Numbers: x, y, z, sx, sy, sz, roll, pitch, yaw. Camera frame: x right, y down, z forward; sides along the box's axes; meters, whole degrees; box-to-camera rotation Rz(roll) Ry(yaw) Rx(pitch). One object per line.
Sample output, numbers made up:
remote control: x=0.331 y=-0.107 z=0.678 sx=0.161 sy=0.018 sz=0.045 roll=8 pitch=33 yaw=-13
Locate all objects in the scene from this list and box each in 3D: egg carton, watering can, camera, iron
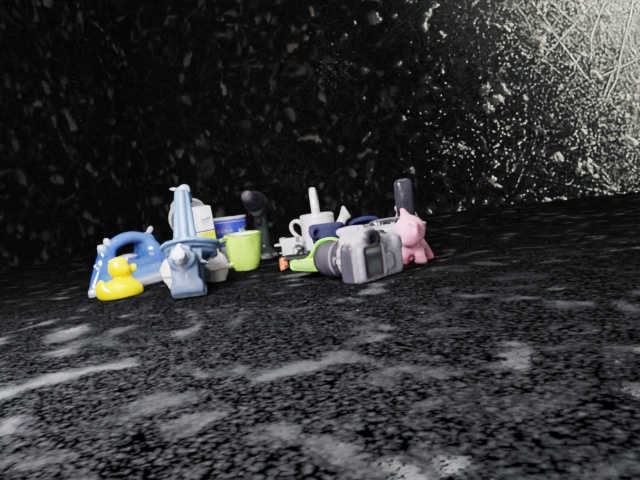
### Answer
egg carton: x=-0.282 y=0.066 z=1.289 sx=0.150 sy=0.069 sz=0.107 roll=-8 pitch=4 yaw=-19
watering can: x=0.000 y=-0.058 z=1.673 sx=0.173 sy=0.194 sz=0.100 roll=-8 pitch=4 yaw=-16
camera: x=0.064 y=0.022 z=1.072 sx=0.136 sy=0.101 sz=0.144 roll=-3 pitch=6 yaw=44
iron: x=-0.470 y=0.046 z=1.386 sx=0.118 sy=0.141 sz=0.259 roll=-5 pitch=4 yaw=21

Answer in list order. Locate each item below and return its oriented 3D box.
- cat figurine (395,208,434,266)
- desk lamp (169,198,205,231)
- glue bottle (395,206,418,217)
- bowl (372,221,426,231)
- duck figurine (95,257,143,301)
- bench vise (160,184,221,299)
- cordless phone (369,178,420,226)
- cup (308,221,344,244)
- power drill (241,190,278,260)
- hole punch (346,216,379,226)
cat figurine: x=0.190 y=-0.010 z=1.184 sx=0.067 sy=0.118 sz=0.128 roll=-6 pitch=4 yaw=20
desk lamp: x=-0.403 y=-0.023 z=1.738 sx=0.118 sy=0.213 sz=0.202 roll=-9 pitch=4 yaw=-25
glue bottle: x=0.246 y=-0.076 z=1.642 sx=0.078 sy=0.173 sz=0.037 roll=-5 pitch=5 yaw=26
bowl: x=0.177 y=0.000 z=1.386 sx=0.167 sy=0.075 sz=0.167 roll=-7 pitch=4 yaw=1
duck figurine: x=-0.431 y=0.080 z=1.221 sx=0.077 sy=0.086 sz=0.105 roll=-4 pitch=5 yaw=36
bench vise: x=-0.252 y=-0.003 z=1.129 sx=0.122 sy=0.220 sz=0.207 roll=-9 pitch=4 yaw=-21
cordless phone: x=0.197 y=-0.070 z=1.557 sx=0.147 sy=0.185 sz=0.094 roll=-7 pitch=4 yaw=-4
cup: x=0.013 y=0.005 z=1.455 sx=0.091 sy=0.095 sz=0.118 roll=-4 pitch=5 yaw=35
power drill: x=-0.182 y=-0.047 z=1.730 sx=0.075 sy=0.208 sz=0.230 roll=-7 pitch=4 yaw=7
hole punch: x=0.119 y=-0.026 z=1.747 sx=0.109 sy=0.091 sz=0.100 roll=-9 pitch=4 yaw=-26
